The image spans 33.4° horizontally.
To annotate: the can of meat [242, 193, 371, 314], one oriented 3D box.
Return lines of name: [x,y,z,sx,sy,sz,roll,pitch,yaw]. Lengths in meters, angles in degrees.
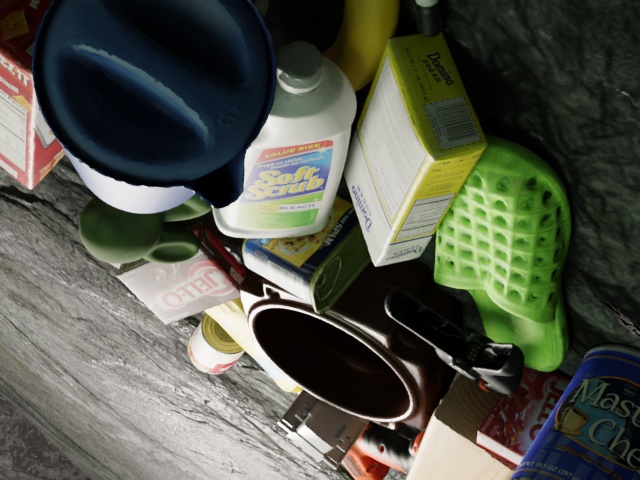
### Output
can of meat: [-0.006,0.001,0.927,0.084,0.102,0.057,29,152,26]

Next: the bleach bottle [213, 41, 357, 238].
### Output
bleach bottle: [-0.030,-0.072,0.785,0.102,0.068,0.251,0,161,-5]

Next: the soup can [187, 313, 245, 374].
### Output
soup can: [-0.123,0.121,1.319,0.068,0.068,0.102,39,154,1]

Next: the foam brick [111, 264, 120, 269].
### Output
foam brick: [-0.211,-0.007,1.215,0.051,0.078,0.053,27,153,20]

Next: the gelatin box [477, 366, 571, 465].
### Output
gelatin box: [0.190,0.155,0.928,0.073,0.089,0.030,27,153,22]

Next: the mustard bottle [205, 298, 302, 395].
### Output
mustard bottle: [-0.053,0.120,1.233,0.191,0.058,0.096,49,154,-19]

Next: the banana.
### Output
banana: [0.020,-0.145,0.725,0.069,0.037,0.198,37,155,-1]

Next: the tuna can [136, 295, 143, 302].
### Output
tuna can: [-0.175,0.040,1.234,0.034,0.086,0.086,30,153,19]

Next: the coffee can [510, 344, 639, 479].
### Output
coffee can: [0.224,0.168,0.843,0.103,0.140,0.103,31,154,17]

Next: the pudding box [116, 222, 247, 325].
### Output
pudding box: [-0.146,0.037,1.144,0.114,0.039,0.090,-20,127,28]

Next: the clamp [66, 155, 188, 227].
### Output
clamp: [-0.207,-0.069,1.150,0.210,0.036,0.164,27,146,24]

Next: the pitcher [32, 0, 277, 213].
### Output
pitcher: [-0.115,-0.093,0.692,0.145,0.149,0.243,14,172,-10]

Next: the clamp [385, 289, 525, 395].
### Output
clamp: [0.131,0.096,0.874,0.120,0.039,0.171,32,177,37]

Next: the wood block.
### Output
wood block: [0.155,0.198,1.046,0.090,0.090,0.206,33,155,14]

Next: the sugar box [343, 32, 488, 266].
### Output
sugar box: [0.062,-0.059,0.757,0.176,0.048,0.093,107,148,-66]

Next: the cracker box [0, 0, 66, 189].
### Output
cracker box: [-0.205,-0.156,0.861,0.072,0.164,0.214,37,155,0]

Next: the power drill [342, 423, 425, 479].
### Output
power drill: [0.115,0.278,1.273,0.188,0.057,0.184,6,136,45]

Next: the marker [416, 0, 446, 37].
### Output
marker: [0.062,-0.171,0.646,0.020,0.020,0.121,24,151,29]

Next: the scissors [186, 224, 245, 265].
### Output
scissors: [-0.074,0.030,1.163,0.202,0.016,0.096,14,145,42]
